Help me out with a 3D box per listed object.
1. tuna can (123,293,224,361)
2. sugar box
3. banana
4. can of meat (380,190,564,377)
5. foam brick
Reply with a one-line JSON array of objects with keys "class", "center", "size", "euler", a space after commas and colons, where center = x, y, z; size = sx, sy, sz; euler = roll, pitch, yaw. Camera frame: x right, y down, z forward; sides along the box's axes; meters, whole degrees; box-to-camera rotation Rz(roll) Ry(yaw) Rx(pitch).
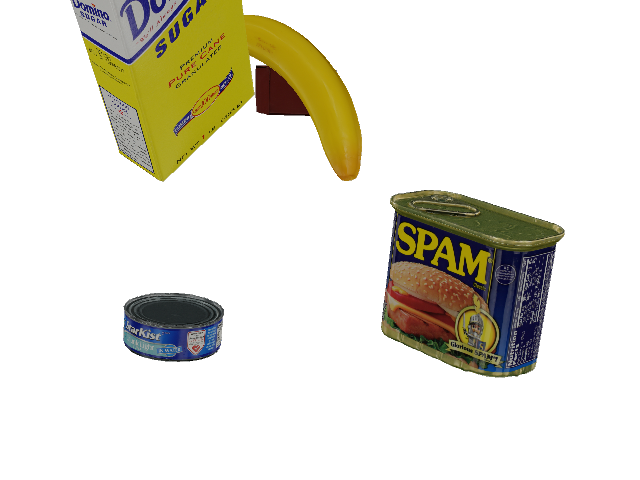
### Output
[{"class": "tuna can", "center": [-0.127, 0.074, 0.920], "size": [0.086, 0.034, 0.086], "euler": [5, 15, -2]}, {"class": "sugar box", "center": [-0.088, -0.121, 0.615], "size": [0.048, 0.093, 0.176], "euler": [34, -24, 18]}, {"class": "banana", "center": [-0.022, -0.132, 0.890], "size": [0.198, 0.069, 0.037], "euler": [43, 2, 19]}, {"class": "can of meat", "center": [0.084, 0.024, 0.621], "size": [0.057, 0.084, 0.102], "euler": [-11, 23, -42]}, {"class": "foam brick", "center": [-0.027, -0.161, 1.154], "size": [0.078, 0.051, 0.053], "euler": [-1, 11, -18]}]
